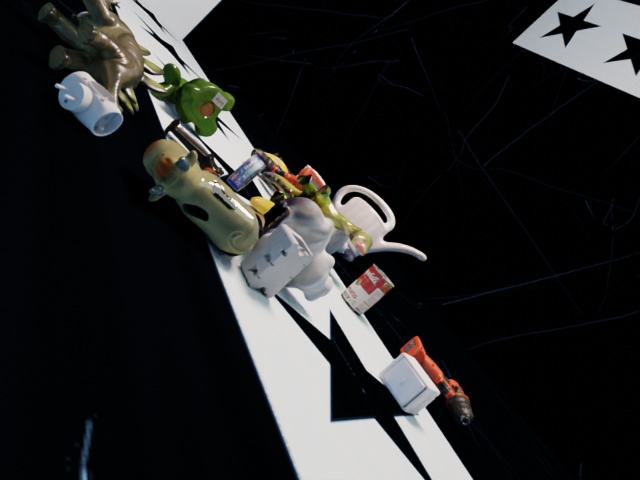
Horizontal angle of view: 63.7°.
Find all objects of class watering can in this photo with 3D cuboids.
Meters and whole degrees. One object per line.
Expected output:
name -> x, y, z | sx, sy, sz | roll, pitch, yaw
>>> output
watering can -> 0.149, -0.016, 1.603 | 0.226, 0.351, 0.102 | -38, -16, -11

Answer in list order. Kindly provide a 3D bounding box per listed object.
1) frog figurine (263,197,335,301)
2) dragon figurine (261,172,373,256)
frog figurine -> -0.028, 0.013, 0.837 | 0.136, 0.158, 0.125 | -41, 19, 18
dragon figurine -> 0.004, -0.068, 1.347 | 0.239, 0.122, 0.416 | 38, 2, -34
